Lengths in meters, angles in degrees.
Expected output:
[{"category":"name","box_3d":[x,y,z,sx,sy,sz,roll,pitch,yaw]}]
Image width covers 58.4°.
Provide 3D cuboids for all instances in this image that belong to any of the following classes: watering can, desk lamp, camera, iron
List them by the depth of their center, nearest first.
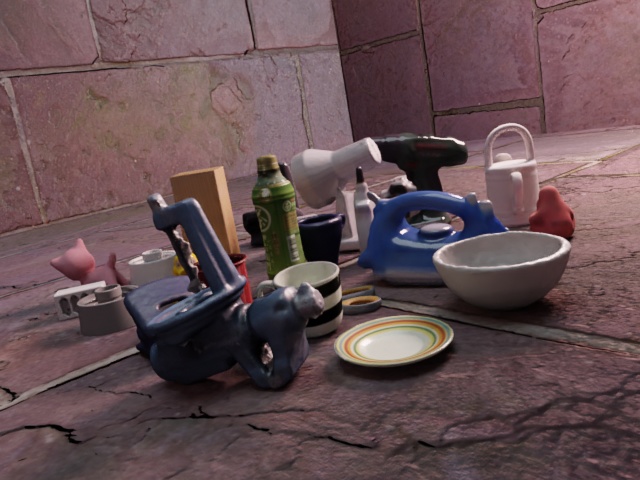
[{"category":"iron","box_3d":[0.183,-0.013,0.865,0.257,0.141,0.119,-2,14,31]},{"category":"watering can","box_3d":[0.373,-0.132,1.132,0.101,0.194,0.172,-12,12,-11]},{"category":"desk lamp","box_3d":[0.056,-0.091,1.152,0.202,0.214,0.118,-5,13,23]},{"category":"camera","box_3d":[0.224,-0.109,1.370,0.142,0.101,0.137,-5,13,23]}]

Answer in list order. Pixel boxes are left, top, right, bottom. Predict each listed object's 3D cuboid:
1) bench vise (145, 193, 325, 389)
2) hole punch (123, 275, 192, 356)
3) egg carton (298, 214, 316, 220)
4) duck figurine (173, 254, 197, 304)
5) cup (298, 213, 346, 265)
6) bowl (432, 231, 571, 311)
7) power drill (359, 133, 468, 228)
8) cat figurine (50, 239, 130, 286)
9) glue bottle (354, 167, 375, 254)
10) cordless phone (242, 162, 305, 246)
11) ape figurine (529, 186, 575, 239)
[{"category":"bench vise","box_3d":[-0.102,0.048,0.628,0.207,0.220,0.121,-10,12,1]},{"category":"hole punch","box_3d":[-0.191,0.101,0.762,0.109,0.091,0.100,-19,15,-35]},{"category":"egg carton","box_3d":[-0.040,-0.008,1.192,0.107,0.069,0.150,-11,12,-3]},{"category":"duck figurine","box_3d":[-0.224,0.061,0.984,0.077,0.086,0.104,-12,12,-11]},{"category":"cup","box_3d":[0.010,0.004,1.039,0.091,0.095,0.118,2,17,43]},{"category":"bowl","box_3d":[0.229,0.045,0.722,0.167,0.075,0.167,-9,12,2]},{"category":"power drill","box_3d":[0.204,-0.129,1.221,0.229,0.208,0.075,-10,12,0]},{"category":"cat figurine","box_3d":[-0.451,0.055,1.119,0.127,0.118,0.067,-8,12,10]},{"category":"glue bottle","box_3d":[0.081,-0.043,1.009,0.037,0.173,0.078,-7,13,12]},{"category":"cordless phone","box_3d":[-0.113,-0.085,1.330,0.147,0.185,0.094,-6,13,16]},{"category":"ape figurine","box_3d":[0.393,-0.048,0.973,0.077,0.092,0.076,-8,12,10]}]
